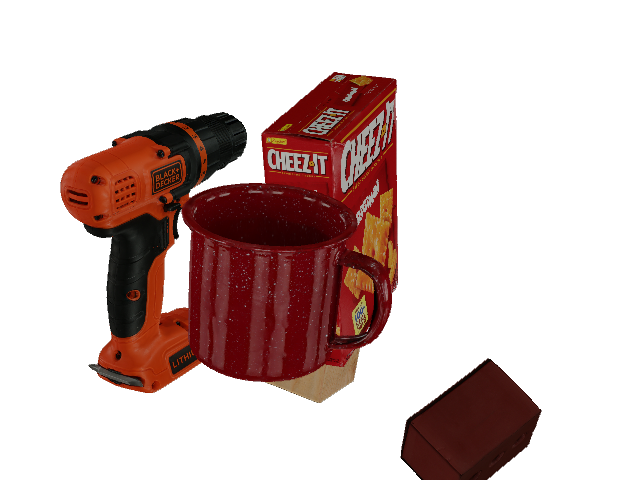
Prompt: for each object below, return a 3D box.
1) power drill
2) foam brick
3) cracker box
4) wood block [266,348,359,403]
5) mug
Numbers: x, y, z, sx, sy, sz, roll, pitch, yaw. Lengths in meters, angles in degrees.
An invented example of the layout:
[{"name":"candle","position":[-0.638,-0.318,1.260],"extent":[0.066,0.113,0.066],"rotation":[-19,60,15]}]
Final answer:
[{"name":"power drill","position":[-0.115,0.005,0.802],"extent":[0.057,0.188,0.184],"rotation":[12,25,31]},{"name":"foam brick","position":[0.099,0.128,0.707],"extent":[0.078,0.053,0.051],"rotation":[-33,59,-25]},{"name":"cracker box","position":[0.017,-0.022,0.948],"extent":[0.072,0.214,0.164],"rotation":[8,29,20]},{"name":"wood block","position":[-0.001,0.062,1.196],"extent":[0.090,0.206,0.090],"rotation":[18,18,23]},{"name":"mug","position":[-0.018,0.025,0.573],"extent":[0.117,0.081,0.093],"rotation":[11,24,15]}]
